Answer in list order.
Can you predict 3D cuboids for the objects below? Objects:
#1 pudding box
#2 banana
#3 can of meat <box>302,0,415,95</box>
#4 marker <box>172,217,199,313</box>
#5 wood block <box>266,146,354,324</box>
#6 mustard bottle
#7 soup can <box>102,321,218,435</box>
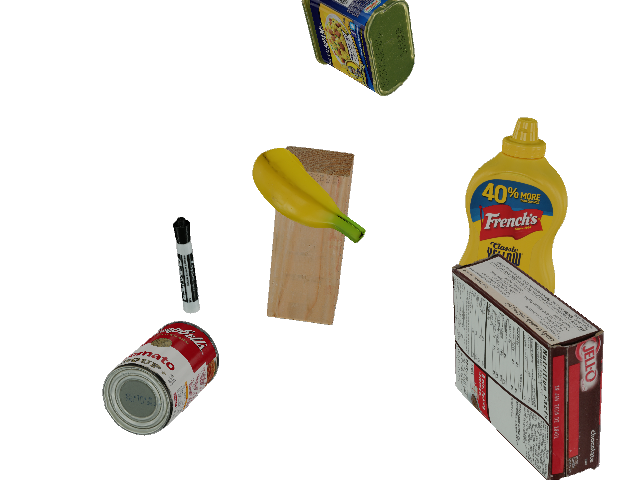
[{"bbox_3d":[0.118,0.071,0.621,0.039,0.090,0.114,-14,27,-19],"label":"pudding box"},{"bbox_3d":[-0.023,-0.041,0.825,0.069,0.037,0.198,42,4,-21],"label":"banana"},{"bbox_3d":[0.037,-0.191,0.975,0.084,0.057,0.102,37,-22,34],"label":"can of meat"},{"bbox_3d":[-0.151,0.028,1.203,0.020,0.121,0.020,-2,31,1],"label":"marker"},{"bbox_3d":[-0.014,-0.007,1.379,0.090,0.206,0.090,7,24,2],"label":"wood block"},{"bbox_3d":[0.187,-0.024,1.031,0.096,0.192,0.058,12,20,20],"label":"mustard bottle"},{"bbox_3d":[-0.141,0.121,0.949,0.069,0.068,0.102,0,17,19],"label":"soup can"}]
